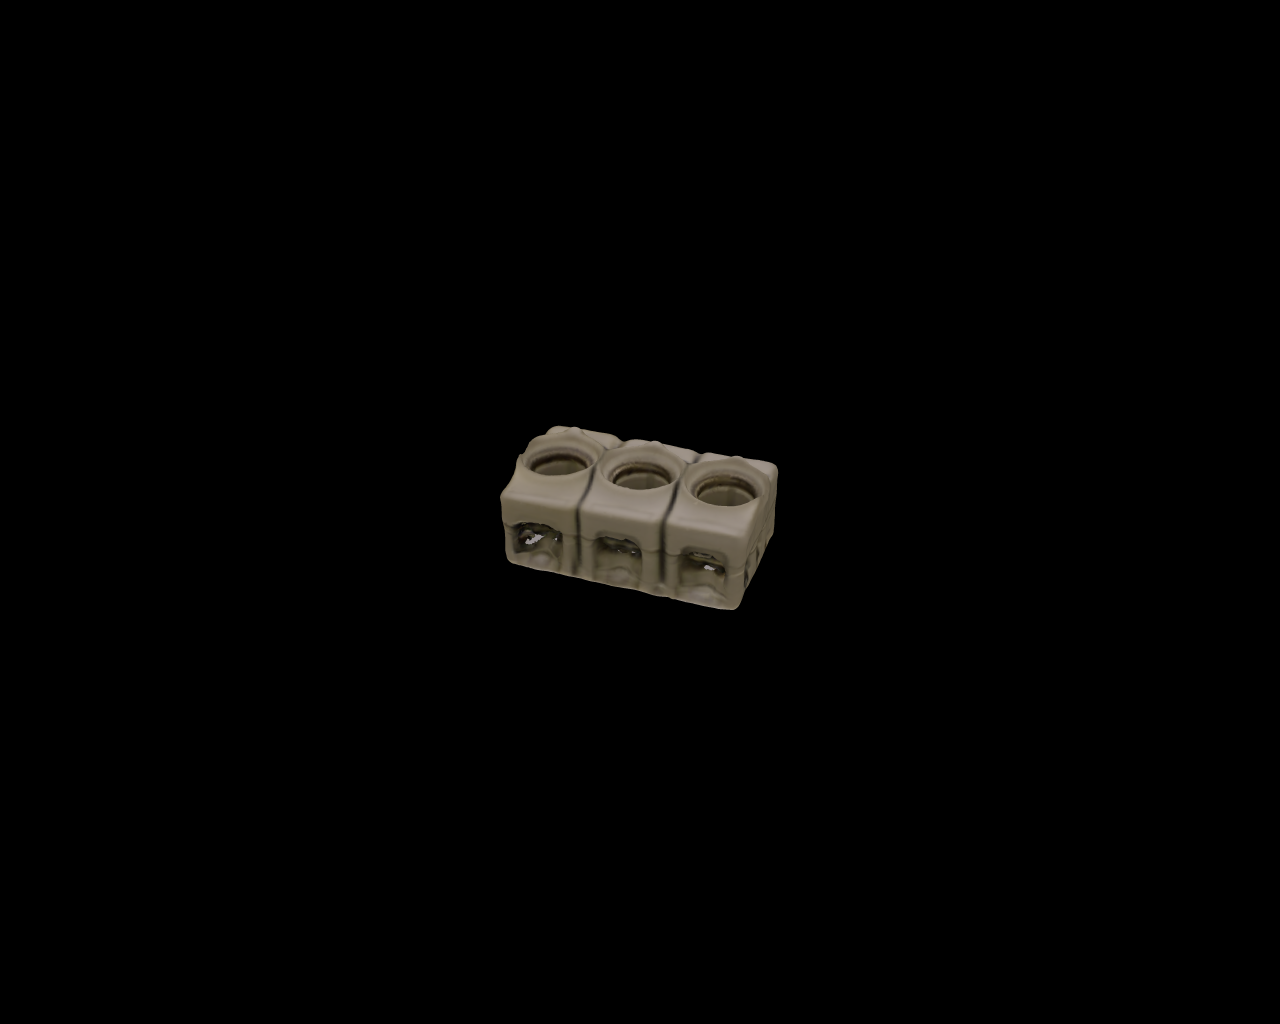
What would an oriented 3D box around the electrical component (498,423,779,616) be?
[{"bbox_3d":[0.001,-0.003,0.650,0.150,0.061,0.090,11,36,16],"label":"electrical component"}]
